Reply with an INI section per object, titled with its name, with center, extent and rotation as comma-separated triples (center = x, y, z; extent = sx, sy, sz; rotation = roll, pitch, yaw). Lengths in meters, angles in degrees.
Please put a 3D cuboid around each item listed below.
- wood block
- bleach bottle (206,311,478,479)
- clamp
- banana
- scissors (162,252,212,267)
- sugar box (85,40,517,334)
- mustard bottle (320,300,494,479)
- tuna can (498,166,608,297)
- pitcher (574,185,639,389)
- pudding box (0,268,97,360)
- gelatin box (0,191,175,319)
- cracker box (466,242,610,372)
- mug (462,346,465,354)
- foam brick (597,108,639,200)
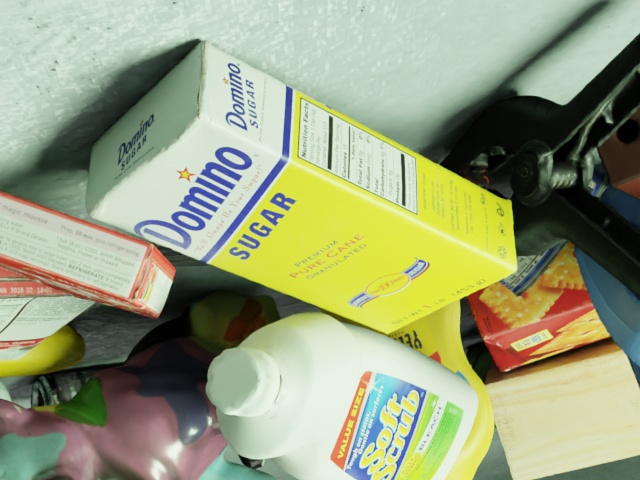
[wood block]
center = 0.250, 0.124, 0.884
extent = 0.206, 0.090, 0.090
rotation = -17, -175, 15
[bleach bottle]
center = 0.010, 0.097, 0.579
extent = 0.102, 0.068, 0.250
rotation = -60, 152, 1
[clamp]
center = 0.114, -0.022, 0.501
extent = 0.039, 0.120, 0.172
rotation = 7, 168, -26
[banana]
center = -0.221, 0.071, 0.651
extent = 0.197, 0.037, 0.070
rotation = 2, 153, -40
[scissors]
center = -0.004, 0.001, 0.643
extent = 0.201, 0.016, 0.096
rotation = 6, 151, -46
[sugar box]
center = -0.006, -0.014, 0.477
extent = 0.176, 0.048, 0.094
rotation = 21, 144, -33
[mustard bottle]
center = 0.066, 0.109, 0.728
extent = 0.096, 0.191, 0.058
rotation = -18, 161, 10
[tuna can]
center = 0.124, -0.011, 0.604
extent = 0.086, 0.034, 0.086
rotation = -52, 175, -7
[pitcher]
center = 0.216, 0.037, 0.583
extent = 0.145, 0.149, 0.243
rotation = -15, -154, 6
[pudding box]
center = -0.182, 0.033, 0.571
extent = 0.089, 0.039, 0.114
rotation = 3, 154, -40
[gelatin box]
center = -0.115, 0.007, 0.485
extent = 0.089, 0.030, 0.073
rotation = 18, 170, 3
[cracker box]
center = 0.221, 0.031, 0.806
extent = 0.214, 0.072, 0.164
rotation = -18, 162, 8
[mug]
center = 0.072, 0.111, 0.909
extent = 0.117, 0.081, 0.093
rotation = -21, 160, 20
[foam brick]
center = 0.186, -0.060, 0.549
extent = 0.078, 0.053, 0.051
rotation = -25, 159, 28
